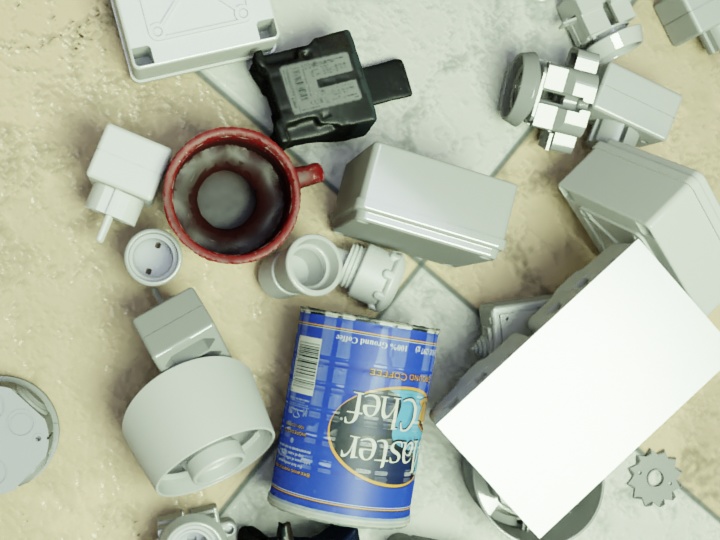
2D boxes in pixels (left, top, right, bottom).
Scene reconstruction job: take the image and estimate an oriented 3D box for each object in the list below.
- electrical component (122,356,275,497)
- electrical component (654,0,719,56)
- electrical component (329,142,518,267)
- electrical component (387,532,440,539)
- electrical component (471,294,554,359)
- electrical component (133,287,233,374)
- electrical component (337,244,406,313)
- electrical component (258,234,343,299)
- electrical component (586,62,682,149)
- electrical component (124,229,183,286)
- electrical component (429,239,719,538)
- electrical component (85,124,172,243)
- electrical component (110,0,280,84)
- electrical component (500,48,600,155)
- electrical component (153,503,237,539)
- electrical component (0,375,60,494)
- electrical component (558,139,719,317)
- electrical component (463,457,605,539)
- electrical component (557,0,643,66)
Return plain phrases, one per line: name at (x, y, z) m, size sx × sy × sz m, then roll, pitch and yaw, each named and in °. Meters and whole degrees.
electrical component at (-0.111, 0.112, 0.749) m, size 0.099 × 0.099 × 0.064 m, roll -26°, pitch 67°, yaw -10°
electrical component at (0.286, -0.196, 0.853) m, size 0.066 × 0.047 × 0.076 m, roll -28°, pitch 93°, yaw -9°
electrical component at (0.043, -0.045, 0.774) m, size 0.109 × 0.109 × 0.056 m, roll 16°, pitch 84°, yaw -10°
electrical component at (0.051, 0.260, 0.797) m, size 0.078 × 0.057 × 0.113 m, roll 13°, pitch 87°, yaw -11°
electrical component at (0.130, 0.053, 0.817) m, size 0.096 × 0.061 × 0.061 m, roll -7°, pitch 92°, yaw -5°
electrical component at (-0.129, 0.044, 0.762) m, size 0.047 × 0.083 × 0.075 m, roll -30°, pitch 57°, yaw -10°
electrical component at (0.000, 0.000, 0.798) m, size 0.062 × 0.048 × 0.048 m, roll 24°, pitch 85°, yaw -1°
electrical component at (-0.046, 0.001, 0.777) m, size 0.044 × 0.065 × 0.044 m, roll 5°, pitch 80°, yaw -28°
electrical component at (0.200, -0.110, 0.836) m, size 0.066 × 0.047 × 0.076 m, roll 23°, pitch 86°, yaw -10°
electrical component at (-0.148, -0.009, 0.768) m, size 0.040 × 0.046 × 0.040 m, roll 0°, pitch 89°, yaw -11°
electrical component at (0.152, 0.079, 0.757) m, size 0.186 × 0.060 × 0.105 m, roll -42°, pitch 94°, yaw -3°
electrical component at (-0.169, -0.055, 0.754) m, size 0.047 × 0.066 × 0.076 m, roll 22°, pitch 85°, yaw -10°
electrical component at (-0.123, -0.200, 0.770) m, size 0.109 × 0.056 × 0.108 m, roll -15°, pitch 92°, yaw -11°
electrical component at (0.142, -0.133, 0.819) m, size 0.057 × 0.058 × 0.078 m, roll 12°, pitch 104°, yaw -9°
electrical component at (-0.119, 0.194, 0.766) m, size 0.066 × 0.055 × 0.048 m, roll -11°, pitch 91°, yaw -11°
electrical component at (-0.251, 0.114, 0.744) m, size 0.080 × 0.051 × 0.080 m, roll 0°, pitch 89°, yaw -11°
electrical component at (0.216, -0.031, 0.791) m, size 0.056 × 0.109 × 0.108 m, roll -44°, pitch 124°, yaw -6°
electrical component at (0.128, 0.152, 0.810) m, size 0.099 × 0.064 × 0.099 m, roll 0°, pitch 89°, yaw -11°
electrical component at (0.189, -0.193, 0.836) m, size 0.066 × 0.048 × 0.055 m, roll -24°, pitch 86°, yaw -10°
